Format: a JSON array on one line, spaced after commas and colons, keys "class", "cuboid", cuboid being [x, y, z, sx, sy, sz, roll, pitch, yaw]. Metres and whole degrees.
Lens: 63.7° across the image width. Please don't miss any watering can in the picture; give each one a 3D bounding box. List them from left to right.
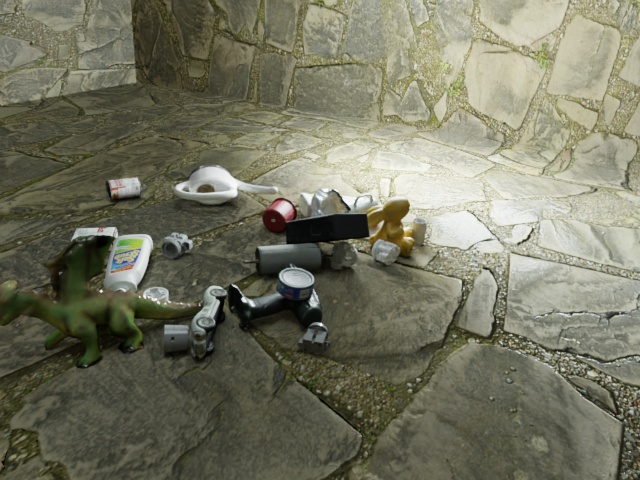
[{"class": "watering can", "cuboid": [-0.335, -0.188, 1.809, 0.348, 0.102, 0.228, -4, 26, -16]}]

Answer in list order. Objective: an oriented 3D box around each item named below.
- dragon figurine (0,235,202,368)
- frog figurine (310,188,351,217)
[{"class": "dragon figurine", "cuboid": [-0.438, 0.105, 1.037, 0.414, 0.239, 0.123, -17, 27, -35]}, {"class": "frog figurine", "cuboid": [0.005, -0.083, 1.644, 0.124, 0.135, 0.161, 36, 76, 24]}]
